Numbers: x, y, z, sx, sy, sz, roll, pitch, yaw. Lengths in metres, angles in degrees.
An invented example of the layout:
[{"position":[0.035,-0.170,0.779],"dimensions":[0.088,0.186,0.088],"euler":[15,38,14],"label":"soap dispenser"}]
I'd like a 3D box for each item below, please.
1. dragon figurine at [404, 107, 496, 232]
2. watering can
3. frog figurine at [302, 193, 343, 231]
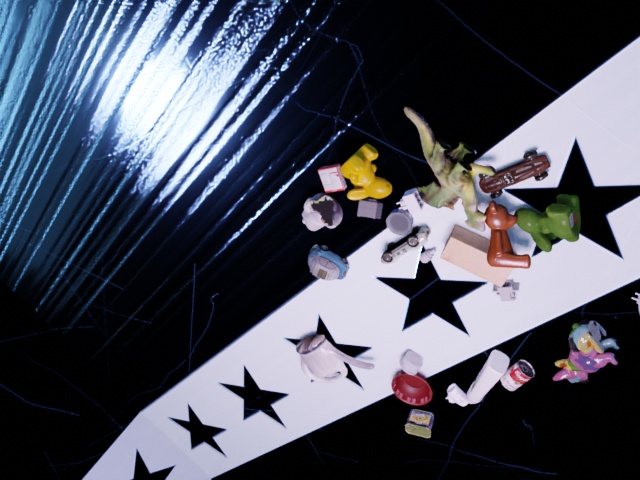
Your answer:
[{"position":[0.358,-0.190,1.535],"dimensions":[0.415,0.123,0.237],"euler":[48,140,20],"label":"dragon figurine"},{"position":[0.040,0.474,2.076],"dimensions":[0.343,0.106,0.223],"euler":[-26,104,37],"label":"watering can"},{"position":[0.005,-0.090,1.785],"dimensions":[0.137,0.124,0.157],"euler":[27,164,-2],"label":"frog figurine"}]
